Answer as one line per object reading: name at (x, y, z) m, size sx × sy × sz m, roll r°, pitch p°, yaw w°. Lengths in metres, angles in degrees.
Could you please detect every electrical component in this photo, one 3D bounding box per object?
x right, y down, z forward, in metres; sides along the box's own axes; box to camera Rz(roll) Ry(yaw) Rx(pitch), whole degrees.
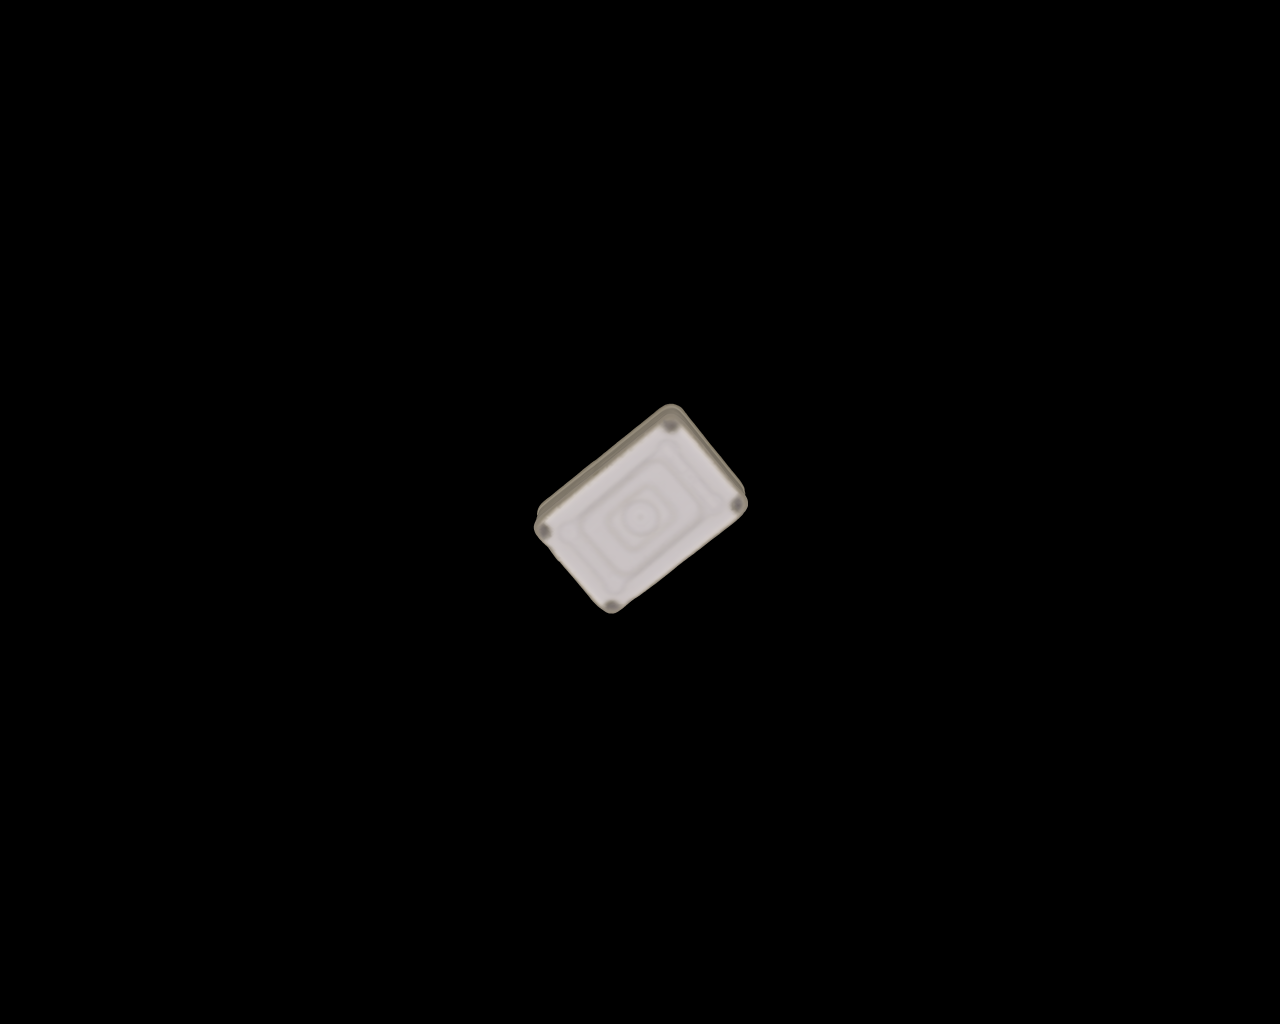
electrical component at (0.001, -0.003, 0.650) m, size 0.113 × 0.078 × 0.057 m, roll -38°, pitch 9°, yaw 7°
